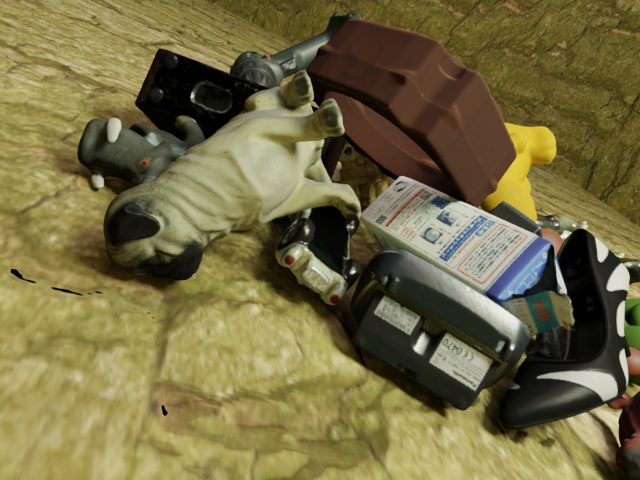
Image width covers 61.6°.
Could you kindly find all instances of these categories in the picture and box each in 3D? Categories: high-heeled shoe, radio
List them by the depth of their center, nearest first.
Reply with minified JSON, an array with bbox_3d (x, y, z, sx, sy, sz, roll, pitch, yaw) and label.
[{"bbox_3d":[0.230,0.073,0.513,0.249,0.086,0.145,-13,80,-40],"label":"high-heeled shoe"},{"bbox_3d":[-0.088,-0.134,0.626,0.230,0.073,0.131,20,-5,3],"label":"radio"}]

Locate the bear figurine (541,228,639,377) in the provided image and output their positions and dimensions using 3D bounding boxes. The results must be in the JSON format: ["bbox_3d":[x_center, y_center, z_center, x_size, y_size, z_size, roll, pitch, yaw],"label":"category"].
[{"bbox_3d":[0.283,0.087,0.651,0.131,0.120,0.196,84,-14,-67],"label":"bear figurine"}]

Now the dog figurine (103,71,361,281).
[{"bbox_3d":[-0.084,-0.055,0.447,0.191,0.121,0.172,-19,20,-8],"label":"dog figurine"}]

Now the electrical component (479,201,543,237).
[{"bbox_3d":[0.185,0.021,0.615,0.115,0.134,0.058,45,-2,36],"label":"electrical component"}]

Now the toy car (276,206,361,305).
[{"bbox_3d":[-0.001,-0.002,0.547,0.073,0.056,0.202,41,20,-13],"label":"toy car"}]

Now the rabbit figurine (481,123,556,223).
[{"bbox_3d":[0.237,-0.083,0.717,0.162,0.122,0.173,19,48,-15],"label":"rabbit figurine"}]

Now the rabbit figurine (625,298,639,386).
[{"bbox_3d":[0.397,0.122,0.669,0.159,0.121,0.170,30,17,22],"label":"rabbit figurine"}]

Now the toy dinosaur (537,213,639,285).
[{"bbox_3d":[0.386,0.010,0.925,0.192,0.131,0.405,18,18,-25],"label":"toy dinosaur"}]

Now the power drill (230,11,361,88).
[{"bbox_3d":[-0.033,-0.253,0.775,0.085,0.207,0.232,62,-6,-27],"label":"power drill"}]

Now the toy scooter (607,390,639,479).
[{"bbox_3d":[0.340,0.199,0.499,0.184,0.075,0.135,19,22,-10],"label":"toy scooter"}]

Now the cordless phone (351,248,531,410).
[{"bbox_3d":[0.103,0.069,0.508,0.147,0.088,0.184,31,6,6],"label":"cordless phone"}]

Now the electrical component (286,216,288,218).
[{"bbox_3d":[-0.053,-0.054,0.653,0.063,0.021,0.094,31,22,7],"label":"electrical component"}]

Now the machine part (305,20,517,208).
[{"bbox_3d":[0.094,-0.130,0.571,0.202,0.087,0.200,39,-2,44],"label":"machine part"}]

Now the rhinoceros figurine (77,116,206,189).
[{"bbox_3d":[-0.133,-0.062,0.522,0.190,0.073,0.112,21,33,-22],"label":"rhinoceros figurine"}]
